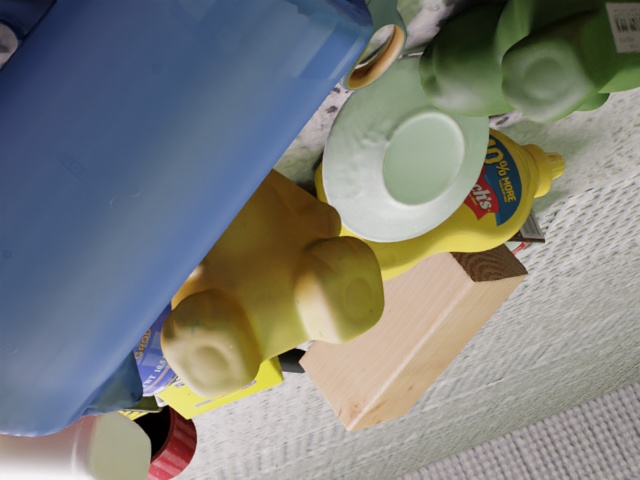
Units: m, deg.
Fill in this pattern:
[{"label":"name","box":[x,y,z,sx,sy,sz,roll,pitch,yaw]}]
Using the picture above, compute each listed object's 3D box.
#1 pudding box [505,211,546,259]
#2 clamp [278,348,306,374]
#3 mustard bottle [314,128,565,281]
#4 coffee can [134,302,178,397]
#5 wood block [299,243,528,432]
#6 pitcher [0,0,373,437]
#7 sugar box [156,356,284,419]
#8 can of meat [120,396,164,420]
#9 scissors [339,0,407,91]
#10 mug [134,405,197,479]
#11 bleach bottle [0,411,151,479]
[{"label":"pudding box","box":[0.156,0.007,1.053,0.113,0.039,0.090,3,149,-47]},{"label":"clamp","box":[-0.089,0.111,1.045,0.164,0.036,0.210,-12,158,-6]},{"label":"mustard bottle","box":[0.098,-0.036,0.785,0.191,0.096,0.058,-15,162,-22]},{"label":"coffee can","box":[-0.158,0.038,0.645,0.140,0.103,0.103,14,140,-41]},{"label":"wood block","box":[0.083,0.073,0.986,0.090,0.091,0.206,-5,139,-47]},{"label":"pitcher","box":[-0.100,-0.044,0.467,0.243,0.145,0.149,-48,149,19]},{"label":"sugar box","box":[-0.088,0.090,0.827,0.093,0.048,0.176,-22,161,0]},{"label":"can of meat","box":[-0.209,0.146,0.986,0.084,0.057,0.102,-26,160,18]},{"label":"scissors","box":[0.019,-0.133,0.566,0.096,0.016,0.202,-18,160,-13]},{"label":"mug","box":[-0.183,0.191,1.070,0.093,0.117,0.081,-64,156,-16]},{"label":"bleach bottle","box":[-0.278,0.187,0.919,0.251,0.068,0.102,-5,152,20]}]
